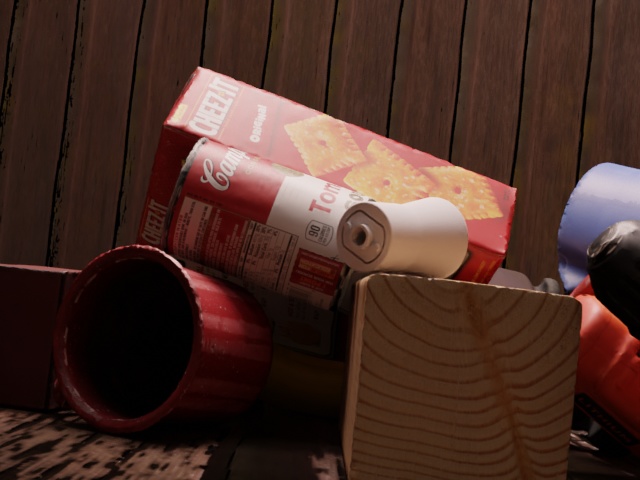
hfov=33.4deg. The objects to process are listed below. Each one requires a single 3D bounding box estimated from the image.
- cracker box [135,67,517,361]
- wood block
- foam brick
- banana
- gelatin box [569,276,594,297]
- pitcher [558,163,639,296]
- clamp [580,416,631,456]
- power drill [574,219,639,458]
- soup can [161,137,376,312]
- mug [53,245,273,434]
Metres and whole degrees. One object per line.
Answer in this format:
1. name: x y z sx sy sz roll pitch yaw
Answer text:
1. cracker box: -0.005 0.001 0.690 0.213 0.072 0.164 22 -44 -1
2. wood block: 0.059 0.067 0.531 0.090 0.091 0.206 6 -3 0
3. foam brick: -0.159 0.054 0.598 0.051 0.078 0.053 6 -1 12
4. banana: 0.006 0.085 0.680 0.198 0.037 0.070 12 -45 14
5. gelatin box: 0.192 0.029 0.622 0.089 0.030 0.073 -11 -25 -17
6. pitcher: 0.313 0.015 0.787 0.243 0.149 0.144 11 -11 41
7. clamp: 0.194 0.098 0.692 0.039 0.120 0.171 19 23 12
8. power drill: 0.168 0.062 0.493 0.184 0.057 0.188 41 -8 -5
9. soup can: -0.028 -0.008 0.586 0.102 0.068 0.068 20 -2 4
10. mug: -0.087 0.061 0.561 0.117 0.093 0.081 -33 -24 19
